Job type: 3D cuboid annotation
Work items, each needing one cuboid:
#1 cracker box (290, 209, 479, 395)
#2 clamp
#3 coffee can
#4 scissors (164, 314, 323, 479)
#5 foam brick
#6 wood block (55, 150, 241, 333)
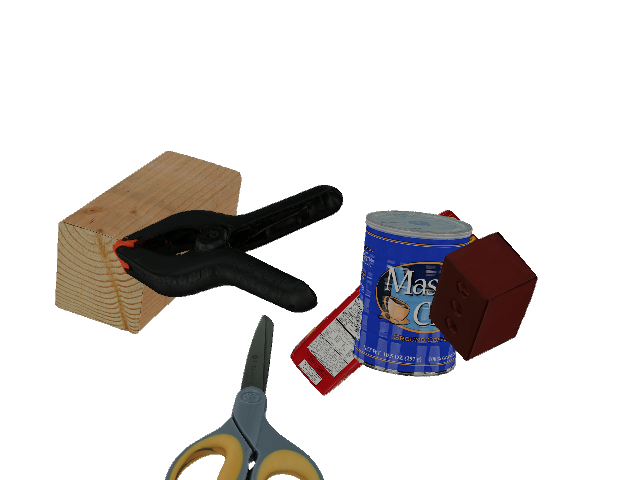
[{"bbox_3d":[0.077,0.071,1.267,0.214,0.072,0.164,-48,-8,31],"label":"cracker box"},{"bbox_3d":[-0.065,0.001,0.781,0.172,0.039,0.120,5,38,22],"label":"clamp"},{"bbox_3d":[0.088,0.049,1.038,0.103,0.140,0.103,5,12,-1],"label":"coffee can"},{"bbox_3d":[-0.026,0.106,0.629,0.096,0.016,0.201,13,31,14],"label":"scissors"},{"bbox_3d":[0.125,0.044,0.824,0.051,0.078,0.053,-21,53,-24],"label":"foam brick"},{"bbox_3d":[-0.162,-0.005,1.040,0.090,0.091,0.205,17,28,14],"label":"wood block"}]
